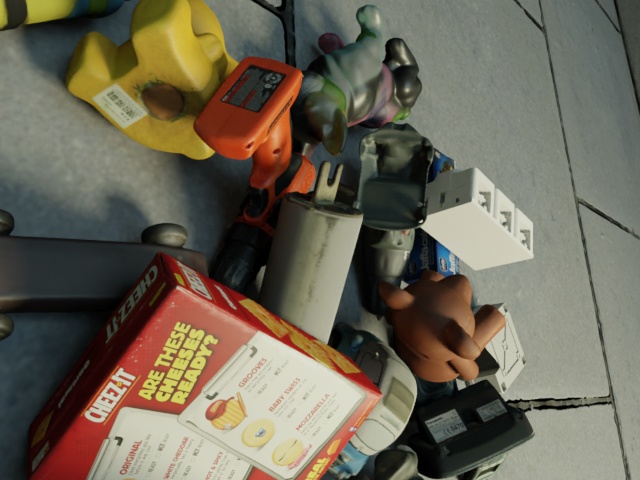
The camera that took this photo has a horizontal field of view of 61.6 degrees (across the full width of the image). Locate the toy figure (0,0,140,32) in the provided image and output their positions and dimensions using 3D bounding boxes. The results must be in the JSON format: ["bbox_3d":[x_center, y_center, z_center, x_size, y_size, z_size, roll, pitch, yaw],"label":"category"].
[{"bbox_3d":[-0.220,-0.213,0.429,0.180,0.082,0.089,-23,92,-50],"label":"toy figure"}]

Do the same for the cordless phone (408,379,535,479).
[{"bbox_3d":[0.181,0.278,0.688,0.147,0.089,0.184,-17,134,-16],"label":"cordless phone"}]

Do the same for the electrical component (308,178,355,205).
[{"bbox_3d":[-0.001,-0.002,0.594,0.047,0.075,0.119,20,59,-41],"label":"electrical component"}]

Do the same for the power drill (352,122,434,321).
[{"bbox_3d":[0.082,-0.026,0.612,0.207,0.086,0.232,42,55,-74],"label":"power drill"}]

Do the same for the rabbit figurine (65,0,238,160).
[{"bbox_3d":[-0.122,-0.167,0.498,0.162,0.122,0.173,36,34,-37],"label":"rabbit figurine"}]

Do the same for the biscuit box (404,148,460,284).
[{"bbox_3d":[0.161,-0.030,0.785,0.059,0.063,0.202,21,62,-40],"label":"biscuit box"}]

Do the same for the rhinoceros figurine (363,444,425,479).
[{"bbox_3d":[0.115,0.302,0.594,0.073,0.112,0.190,-37,122,-14],"label":"rhinoceros figurine"}]

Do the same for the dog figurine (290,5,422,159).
[{"bbox_3d":[0.035,-0.164,0.669,0.191,0.109,0.219,40,55,-35],"label":"dog figurine"}]

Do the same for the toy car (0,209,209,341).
[{"bbox_3d":[-0.179,0.028,0.411,0.202,0.053,0.089,4,64,-42],"label":"toy car"}]

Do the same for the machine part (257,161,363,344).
[{"bbox_3d":[-0.017,0.045,0.505,0.079,0.079,0.243,0,108,-47],"label":"machine part"}]

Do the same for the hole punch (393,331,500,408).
[{"bbox_3d":[0.154,0.154,0.713,0.142,0.092,0.116,4,42,-43],"label":"hole punch"}]

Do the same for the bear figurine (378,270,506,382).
[{"bbox_3d":[0.128,0.076,0.564,0.132,0.120,0.195,-51,156,-18],"label":"bear figurine"}]

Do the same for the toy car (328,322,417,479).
[{"bbox_3d":[0.047,0.164,0.570,0.109,0.103,0.162,47,46,-24],"label":"toy car"}]
